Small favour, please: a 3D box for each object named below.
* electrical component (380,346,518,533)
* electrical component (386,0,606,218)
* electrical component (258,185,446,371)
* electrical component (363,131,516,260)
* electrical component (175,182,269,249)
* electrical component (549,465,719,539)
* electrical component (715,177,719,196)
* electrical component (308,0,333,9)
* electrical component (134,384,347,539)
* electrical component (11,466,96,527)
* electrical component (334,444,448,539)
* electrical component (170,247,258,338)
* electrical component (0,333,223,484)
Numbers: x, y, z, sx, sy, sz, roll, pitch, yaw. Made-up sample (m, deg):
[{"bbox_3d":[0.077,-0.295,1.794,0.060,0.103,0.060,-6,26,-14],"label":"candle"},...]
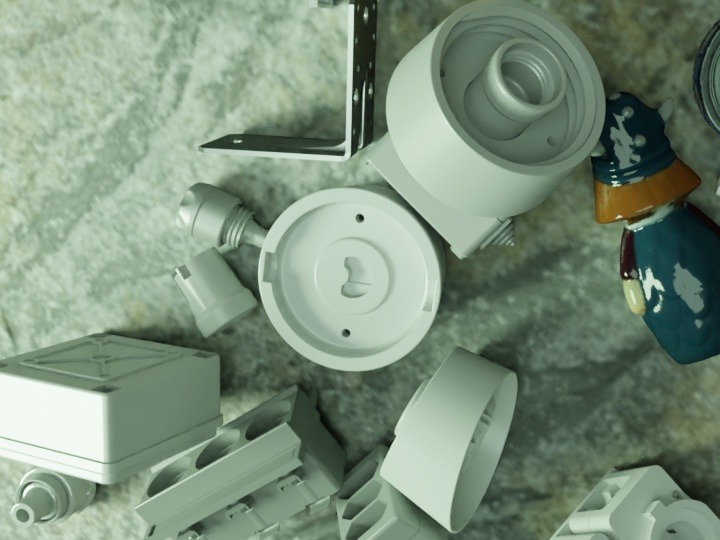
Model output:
[{"bbox_3d":[0.057,0.097,0.634,0.064,0.099,0.099,31,108,12],"label":"electrical component"},{"bbox_3d":[0.074,-0.087,0.552,0.108,0.060,0.108,6,71,-19],"label":"electrical component"},{"bbox_3d":[0.000,0.000,0.642,0.108,0.060,0.108,3,103,13],"label":"electrical component"},{"bbox_3d":[0.061,-0.055,0.614,0.096,0.062,0.061,45,109,1],"label":"electrical component"},{"bbox_3d":[-0.082,-0.029,0.670,0.061,0.035,0.035,24,107,4],"label":"electrical component"},{"bbox_3d":[0.190,0.216,0.617,0.105,0.060,0.186,-42,91,-23],"label":"electrical component"},{"bbox_3d":[0.227,-0.039,0.587,0.062,0.043,0.043,20,107,10],"label":"electrical component"},{"bbox_3d":[-0.011,-0.190,0.611,0.064,0.042,0.081,1,104,10],"label":"electrical component"},{"bbox_3d":[-0.073,0.134,0.687,0.121,0.078,0.063,-31,109,18],"label":"electrical component"},{"bbox_3d":[-0.213,0.153,0.730,0.048,0.062,0.048,3,103,13],"label":"electrical component"},{"bbox_3d":[0.029,0.160,0.675,0.077,0.065,0.047,36,111,-27],"label":"electrical component"},{"bbox_3d":[-0.093,0.014,0.681,0.040,0.040,0.046,-34,88,18],"label":"electrical component"},{"bbox_3d":[-0.158,0.081,0.663,0.109,0.109,0.056,7,102,29],"label":"electrical component"}]
